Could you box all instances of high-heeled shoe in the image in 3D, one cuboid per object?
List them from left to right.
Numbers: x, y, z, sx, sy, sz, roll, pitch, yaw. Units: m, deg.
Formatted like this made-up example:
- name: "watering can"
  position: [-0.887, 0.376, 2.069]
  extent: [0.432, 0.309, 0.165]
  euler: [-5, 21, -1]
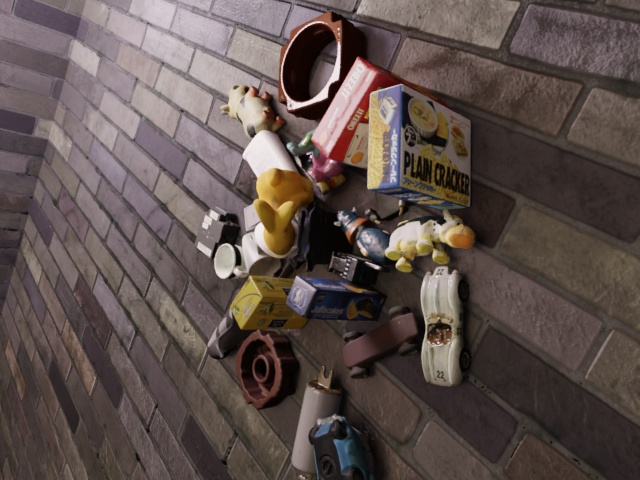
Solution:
- name: "high-heeled shoe"
  position: [-0.204, 0.194, 1.342]
  extent: [0.248, 0.086, 0.145]
  euler: [-59, 16, -1]

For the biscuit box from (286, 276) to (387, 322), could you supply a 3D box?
- name: "biscuit box"
  position: [0.034, 0.110, 0.995]
  extent: [0.063, 0.202, 0.059]
  euler: [32, 106, 42]

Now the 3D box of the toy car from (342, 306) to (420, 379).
- name: "toy car"
  position: [0.115, 0.193, 1.007]
  extent: [0.202, 0.053, 0.089]
  euler: [-38, 48, 40]

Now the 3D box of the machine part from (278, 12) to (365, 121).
- name: "machine part"
  position: [0.003, -0.377, 1.184]
  extent: [0.201, 0.087, 0.201]
  euler: [-5, 79, 45]

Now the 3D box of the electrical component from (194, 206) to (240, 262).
- name: "electrical component"
  position: [-0.273, -0.019, 1.431]
  extent: [0.115, 0.058, 0.134]
  euler: [30, 105, 42]

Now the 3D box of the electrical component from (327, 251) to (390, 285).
- name: "electrical component"
  position: [0.081, 0.059, 1.049]
  extent: [0.119, 0.075, 0.047]
  euler: [21, 98, 43]

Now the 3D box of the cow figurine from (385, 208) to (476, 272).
- name: "cow figurine"
  position: [0.198, -0.009, 0.941]
  extent: [0.167, 0.068, 0.098]
  euler: [-18, 41, 41]

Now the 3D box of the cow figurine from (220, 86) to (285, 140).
- name: "cow figurine"
  position: [-0.179, -0.322, 1.367]
  extent: [0.127, 0.085, 0.195]
  euler: [-46, 56, 25]

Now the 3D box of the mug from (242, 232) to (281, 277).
- name: "mug"
  position: [-0.149, 0.025, 1.270]
  extent: [0.109, 0.081, 0.107]
  euler: [77, 166, -48]

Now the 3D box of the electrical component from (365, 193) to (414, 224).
- name: "electrical component"
  position: [0.135, -0.071, 1.031]
  extent: [0.102, 0.045, 0.078]
  euler: [-21, 71, 42]

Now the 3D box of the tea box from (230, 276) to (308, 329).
- name: "tea box"
  position: [-0.092, 0.136, 1.143]
  extent: [0.098, 0.169, 0.068]
  euler: [-57, 50, 25]

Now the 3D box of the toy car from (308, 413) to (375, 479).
- name: "toy car"
  position: [0.048, 0.410, 1.007]
  extent: [0.109, 0.103, 0.162]
  euler: [-34, 58, 38]

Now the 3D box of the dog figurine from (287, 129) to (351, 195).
- name: "dog figurine"
  position: [0.056, -0.202, 1.096]
  extent: [0.219, 0.191, 0.108]
  euler: [-36, 75, 3]

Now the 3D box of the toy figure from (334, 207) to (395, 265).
- name: "toy figure"
  position: [0.088, -0.007, 1.054]
  extent: [0.155, 0.064, 0.057]
  euler: [40, 130, 37]

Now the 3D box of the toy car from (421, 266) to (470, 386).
- name: "toy car"
  position: [0.211, 0.145, 0.914]
  extent: [0.074, 0.056, 0.201]
  euler: [-7, 79, 45]

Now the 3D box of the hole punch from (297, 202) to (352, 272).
- name: "hole punch"
  position: [-0.002, -0.003, 1.118]
  extent: [0.092, 0.115, 0.142]
  euler: [5, 86, 53]

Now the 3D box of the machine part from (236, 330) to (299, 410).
- name: "machine part"
  position: [-0.124, 0.295, 1.234]
  extent: [0.179, 0.056, 0.179]
  euler: [-9, 77, 46]

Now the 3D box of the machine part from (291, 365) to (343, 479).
- name: "machine part"
  position: [-0.006, 0.375, 1.086]
  extent: [0.079, 0.079, 0.243]
  euler: [14, 93, 46]

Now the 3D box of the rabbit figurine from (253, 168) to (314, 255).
- name: "rabbit figurine"
  position: [-0.077, -0.055, 1.115]
  extent: [0.122, 0.162, 0.173]
  euler: [4, 85, 1]

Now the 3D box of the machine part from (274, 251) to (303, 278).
- name: "machine part"
  position: [-0.059, 0.052, 1.199]
  extent: [0.039, 0.084, 0.139]
  euler: [39, 132, -3]
